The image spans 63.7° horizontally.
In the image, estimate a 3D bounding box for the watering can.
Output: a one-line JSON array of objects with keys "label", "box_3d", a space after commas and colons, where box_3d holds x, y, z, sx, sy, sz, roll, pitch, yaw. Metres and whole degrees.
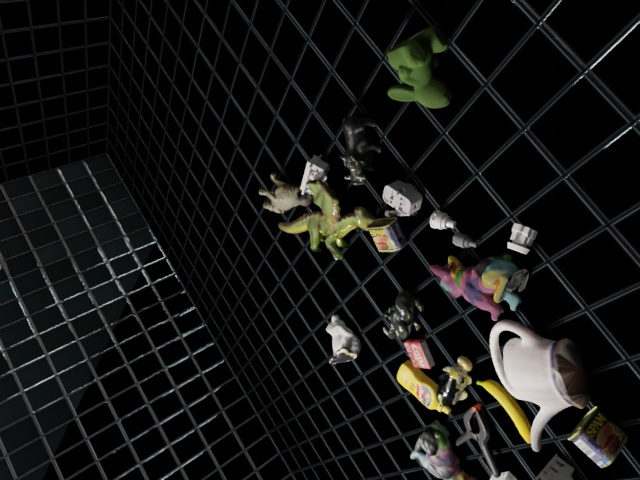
[{"label": "watering can", "box_3d": [0.522, 0.345, 1.200, 0.222, 0.105, 0.347, -18, 94, 57]}]

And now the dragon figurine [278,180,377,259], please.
[{"label": "dragon figurine", "box_3d": [0.005, -0.083, 1.644, 0.413, 0.124, 0.238, 19, 122, 34]}]

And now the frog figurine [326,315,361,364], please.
[{"label": "frog figurine", "box_3d": [0.084, 0.355, 1.871, 0.134, 0.123, 0.163, 97, 172, -51]}]
